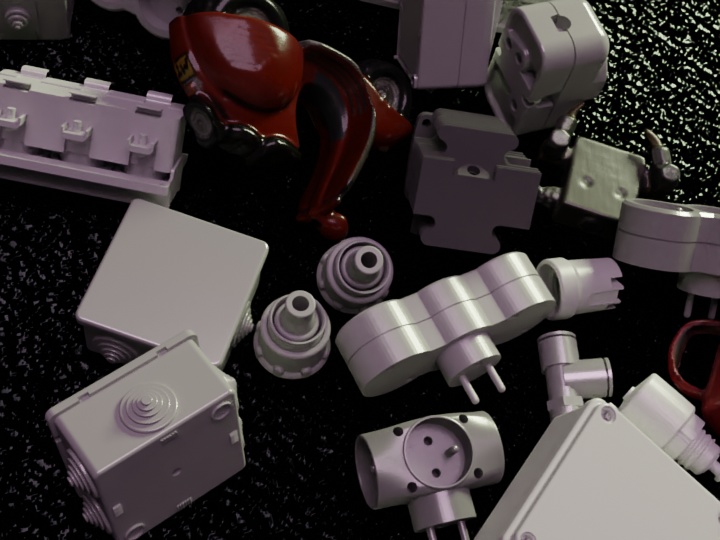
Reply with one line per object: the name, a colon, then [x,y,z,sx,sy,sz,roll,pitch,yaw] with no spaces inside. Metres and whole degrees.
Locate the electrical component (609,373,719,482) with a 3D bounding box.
electrical component: [0.192,0.099,0.659,0.078,0.040,0.040,42,63,13]

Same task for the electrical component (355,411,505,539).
electrical component: [0.044,0.126,0.617,0.077,0.044,0.079,-9,71,-16]

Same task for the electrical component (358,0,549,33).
electrical component: [0.074,-0.242,0.814,0.150,0.061,0.089,12,60,-3]

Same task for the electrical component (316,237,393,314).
electrical component: [0.000,0.000,0.666,0.048,0.062,0.048,2,78,-10]

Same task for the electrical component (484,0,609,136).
electrical component: [0.132,-0.141,0.749,0.059,0.095,0.053,-15,65,-17]

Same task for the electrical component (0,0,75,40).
electrical component: [-0.225,-0.203,0.742,0.061,0.061,0.096,-2,62,-11]

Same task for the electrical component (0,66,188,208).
electrical component: [-0.173,-0.085,0.678,0.121,0.063,0.078,11,21,-4]

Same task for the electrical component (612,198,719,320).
electrical component: [0.232,-0.003,0.714,0.138,0.052,0.073,4,102,-16]

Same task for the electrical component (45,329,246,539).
electrical component: [-0.111,0.093,0.579,0.100,0.099,0.048,-31,58,-23]

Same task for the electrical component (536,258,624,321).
electrical component: [0.143,0.011,0.700,0.046,0.040,0.040,-6,63,-18]

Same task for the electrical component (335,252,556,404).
electrical component: [0.062,0.047,0.659,0.138,0.052,0.073,-21,67,-20]

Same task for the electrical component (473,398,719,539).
electrical component: [0.136,0.148,0.602,0.109,0.056,0.108,42,62,-3]

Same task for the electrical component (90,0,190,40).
electrical component: [-0.123,-0.197,0.764,0.138,0.052,0.073,27,30,3]

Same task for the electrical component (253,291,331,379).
electrical component: [-0.038,0.034,0.643,0.048,0.062,0.048,4,61,-7]

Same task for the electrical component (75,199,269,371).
electrical component: [-0.112,0.017,0.648,0.100,0.048,0.099,19,60,1]

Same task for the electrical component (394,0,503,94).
electrical component: [0.062,-0.170,0.759,0.061,0.096,0.061,-5,33,-12]
